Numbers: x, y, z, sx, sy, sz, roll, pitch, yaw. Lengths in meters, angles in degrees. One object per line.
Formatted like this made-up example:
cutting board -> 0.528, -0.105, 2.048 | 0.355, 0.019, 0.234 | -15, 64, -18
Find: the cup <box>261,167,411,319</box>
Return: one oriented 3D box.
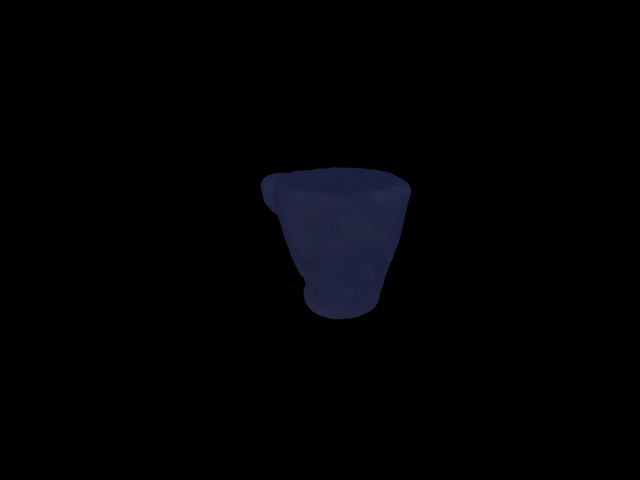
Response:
cup -> 0.004, 0.001, 0.400 | 0.117, 0.095, 0.092 | 13, 22, 36
